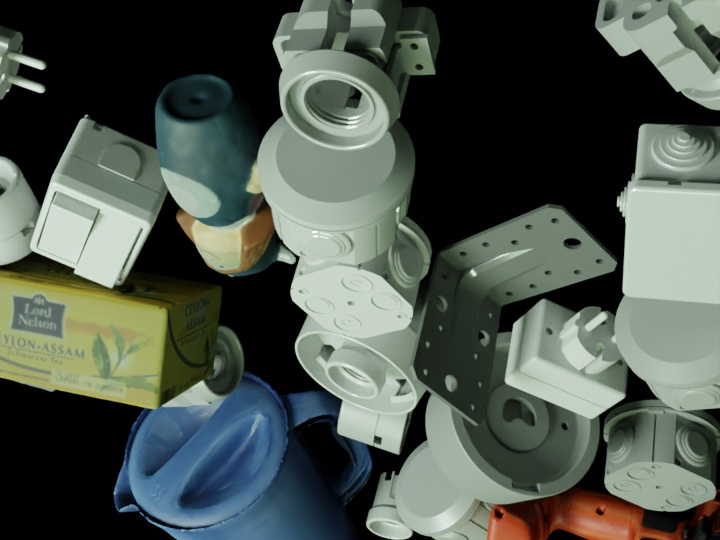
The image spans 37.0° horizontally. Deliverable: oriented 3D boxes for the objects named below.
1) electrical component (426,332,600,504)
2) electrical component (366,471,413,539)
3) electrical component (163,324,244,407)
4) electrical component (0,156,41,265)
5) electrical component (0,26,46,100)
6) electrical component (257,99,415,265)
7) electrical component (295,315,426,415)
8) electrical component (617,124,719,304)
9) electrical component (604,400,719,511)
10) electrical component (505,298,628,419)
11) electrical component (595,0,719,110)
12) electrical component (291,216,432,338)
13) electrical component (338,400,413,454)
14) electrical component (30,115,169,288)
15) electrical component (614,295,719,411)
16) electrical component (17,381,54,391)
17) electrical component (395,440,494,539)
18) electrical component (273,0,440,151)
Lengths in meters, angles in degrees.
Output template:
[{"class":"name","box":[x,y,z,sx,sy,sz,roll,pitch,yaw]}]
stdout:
[{"class":"electrical component","box":[0.095,0.101,0.706,0.108,0.108,0.060,23,151,-12]},{"class":"electrical component","box":[0.029,0.200,0.916,0.040,0.046,0.040,10,145,7]},{"class":"electrical component","box":[-0.122,0.067,0.777,0.057,0.058,0.078,-6,140,31]},{"class":"electrical component","box":[-0.230,-0.039,0.674,0.055,0.055,0.047,6,141,12]},{"class":"electrical component","box":[-0.202,-0.113,0.565,0.077,0.047,0.065,18,145,-6]},{"class":"electrical component","box":[-0.012,-0.046,0.562,0.080,0.080,0.051,10,150,7]},{"class":"electrical component","box":[0.009,0.050,0.721,0.099,0.064,0.099,22,149,14]},{"class":"electrical component","box":[0.180,-0.028,0.542,0.100,0.048,0.099,4,144,15]},{"class":"electrical component","box":[0.209,0.128,0.746,0.080,0.051,0.080,10,145,7]},{"class":"electrical component","box":[0.138,0.047,0.663,0.066,0.047,0.076,23,144,-12]},{"class":"electrical component","box":[0.147,-0.104,0.442,0.078,0.058,0.057,-23,128,41]},{"class":"electrical component","box":[0.000,0.000,0.644,0.080,0.051,0.080,10,145,7]},{"class":"electrical component","box":[0.013,0.100,0.778,0.047,0.055,0.055,14,145,7]},{"class":"electrical component","box":[-0.157,-0.033,0.647,0.062,0.061,0.096,24,144,-13]},{"class":"electrical component","box":[0.188,0.037,0.604,0.080,0.080,0.051,-8,144,29]},{"class":"electrical component","box":[-0.251,0.051,0.813,0.077,0.043,0.079,31,142,-22]},{"class":"electrical component","box":[0.072,0.172,0.834,0.080,0.080,0.051,-16,140,37]},{"class":"electrical component","box":[-0.006,-0.095,0.510,0.078,0.057,0.058,2,143,18]}]
